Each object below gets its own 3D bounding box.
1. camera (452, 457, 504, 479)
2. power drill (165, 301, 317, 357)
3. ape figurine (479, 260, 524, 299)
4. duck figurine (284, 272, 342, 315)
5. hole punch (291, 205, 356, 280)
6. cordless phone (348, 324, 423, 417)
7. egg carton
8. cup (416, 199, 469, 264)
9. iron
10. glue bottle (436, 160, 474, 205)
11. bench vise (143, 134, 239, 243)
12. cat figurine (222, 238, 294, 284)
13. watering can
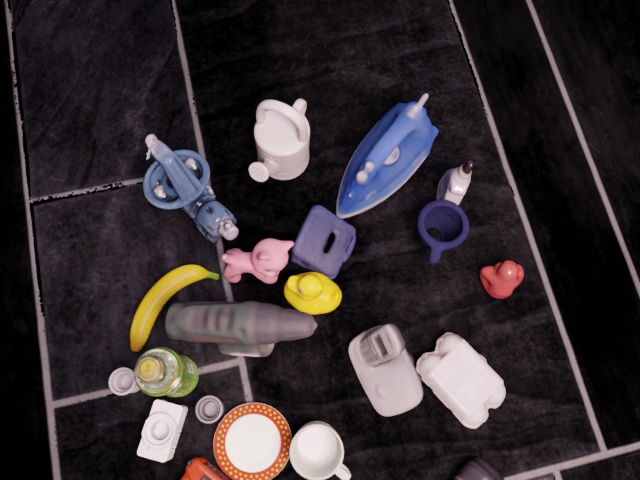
[{"bbox_3d":[0.246,0.430,0.912,0.143,0.101,0.137,42,77,9],"label":"camera"},{"bbox_3d":[-0.121,0.141,0.920,0.229,0.208,0.075,3,74,-2],"label":"power drill"},{"bbox_3d":[0.329,0.063,1.025,0.078,0.092,0.076,17,74,2],"label":"ape figurine"},{"bbox_3d":[-0.012,0.088,1.004,0.104,0.086,0.077,15,74,2],"label":"duck figurine"},{"bbox_3d":[0.009,0.004,1.027,0.101,0.091,0.109,24,74,4],"label":"hole punch"},{"bbox_3d":[0.115,0.206,0.925,0.094,0.185,0.147,-26,77,-9],"label":"cordless phone"},{"bbox_3d":[0.242,0.239,0.982,0.107,0.069,0.150,-42,80,-13],"label":"egg carton"},{"bbox_3d":[0.211,-0.004,1.037,0.091,0.095,0.118,16,74,2],"label":"cup"},{"bbox_3d":[0.117,-0.155,1.051,0.118,0.141,0.258,37,76,8],"label":"iron"},{"bbox_3d":[0.245,-0.102,1.025,0.037,0.173,0.078,10,74,1],"label":"glue bottle"},{"bbox_3d":[-0.216,-0.095,0.977,0.207,0.220,0.121,26,75,5],"label":"bench vise"},{"bbox_3d":[-0.109,0.033,0.999,0.128,0.118,0.067,0,74,-3],"label":"cat figurine"},{"bbox_3d":[-0.068,-0.181,1.022,0.101,0.194,0.173,5,74,-1],"label":"watering can"}]
